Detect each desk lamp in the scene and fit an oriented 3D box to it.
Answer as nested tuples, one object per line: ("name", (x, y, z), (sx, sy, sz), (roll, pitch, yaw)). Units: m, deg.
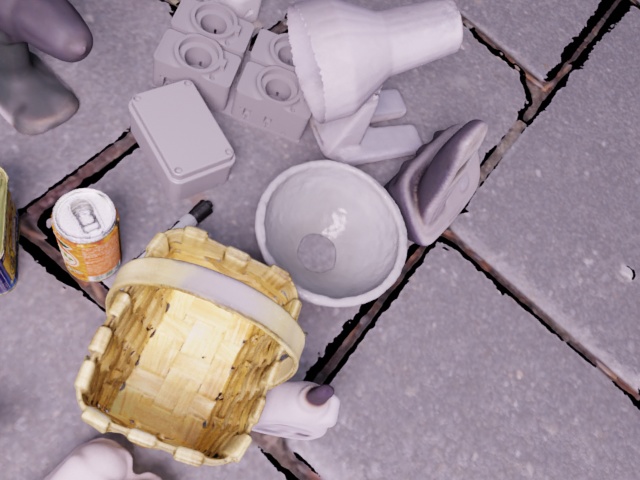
("desk lamp", (0.051, -0.178, 0.636), (0.204, 0.213, 0.118), (-13, 72, -22))

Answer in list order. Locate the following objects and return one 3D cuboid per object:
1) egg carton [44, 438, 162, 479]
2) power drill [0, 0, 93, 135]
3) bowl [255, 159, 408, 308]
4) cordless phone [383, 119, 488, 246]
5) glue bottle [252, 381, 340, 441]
("egg carton", (-0.196, 0.241, 0.456), (0.107, 0.069, 0.150), (39, 62, 1))
("power drill", (-0.288, -0.196, 0.536), (0.229, 0.208, 0.076), (45, 62, 5))
("bowl", (0.006, 0.002, 0.622), (0.168, 0.074, 0.167), (7, 66, -15))
("cordless phone", (0.154, -0.087, 0.646), (0.094, 0.185, 0.148), (41, 62, 2))
("glue bottle", (-0.017, 0.145, 0.497), (0.078, 0.173, 0.037), (16, 63, -10))
